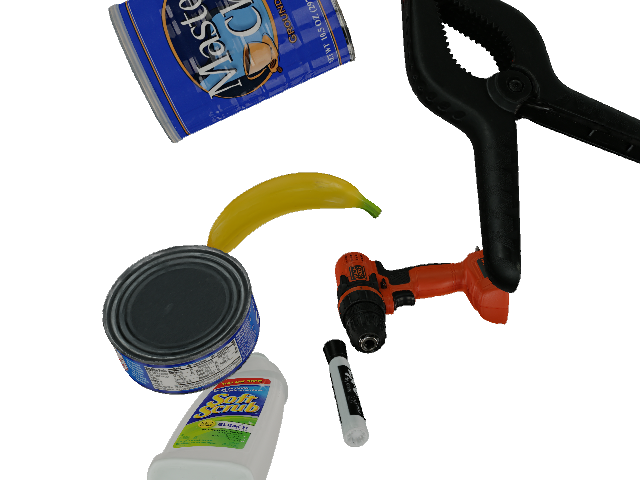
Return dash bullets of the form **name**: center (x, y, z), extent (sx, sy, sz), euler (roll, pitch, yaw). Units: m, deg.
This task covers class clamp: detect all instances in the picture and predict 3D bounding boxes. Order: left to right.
- **clamp**: center (0.110, -0.078, 0.653), extent (0.164, 0.210, 0.036), euler (-37, -11, -24)

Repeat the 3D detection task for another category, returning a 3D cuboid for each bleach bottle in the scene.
- **bleach bottle**: center (-0.090, 0.177, 1.046), extent (0.102, 0.068, 0.250), euler (1, 20, 6)

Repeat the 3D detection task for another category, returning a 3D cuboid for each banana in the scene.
- **banana**: center (-0.042, -0.029, 1.060), extent (0.198, 0.069, 0.037), euler (-13, 21, 27)

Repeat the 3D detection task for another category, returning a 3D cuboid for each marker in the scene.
- **marker**: center (0.019, 0.115, 0.831), extent (0.020, 0.020, 0.121), euler (0, 29, -8)

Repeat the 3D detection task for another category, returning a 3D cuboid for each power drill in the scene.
- **power drill**: center (0.112, 0.063, 1.197), extent (0.187, 0.057, 0.184), euler (-3, 28, -3)

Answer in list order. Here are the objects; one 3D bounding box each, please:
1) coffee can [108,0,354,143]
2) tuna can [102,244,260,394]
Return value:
- **coffee can**: center (-0.060, -0.142, 0.738), extent (0.140, 0.103, 0.103), euler (-25, 0, 0)
- **tuna can**: center (-0.078, 0.045, 0.609), extent (0.086, 0.086, 0.034), euler (0, -42, 12)
